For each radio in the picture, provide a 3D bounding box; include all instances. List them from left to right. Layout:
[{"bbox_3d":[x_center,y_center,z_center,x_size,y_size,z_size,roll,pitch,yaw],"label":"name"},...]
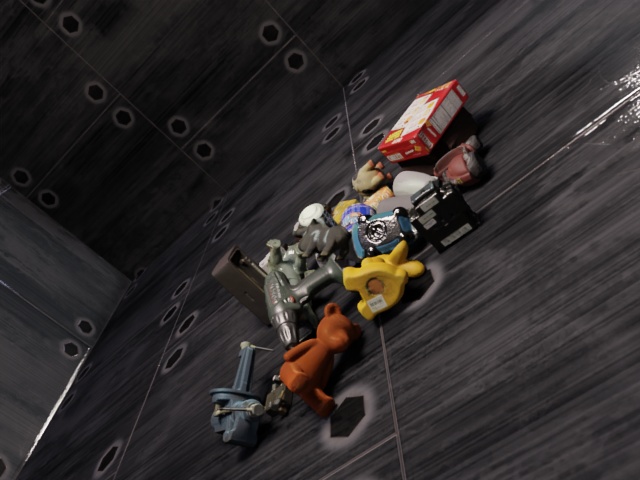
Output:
[{"bbox_3d":[-0.195,0.128,1.538,0.073,0.229,0.131,-39,16,16],"label":"radio"}]

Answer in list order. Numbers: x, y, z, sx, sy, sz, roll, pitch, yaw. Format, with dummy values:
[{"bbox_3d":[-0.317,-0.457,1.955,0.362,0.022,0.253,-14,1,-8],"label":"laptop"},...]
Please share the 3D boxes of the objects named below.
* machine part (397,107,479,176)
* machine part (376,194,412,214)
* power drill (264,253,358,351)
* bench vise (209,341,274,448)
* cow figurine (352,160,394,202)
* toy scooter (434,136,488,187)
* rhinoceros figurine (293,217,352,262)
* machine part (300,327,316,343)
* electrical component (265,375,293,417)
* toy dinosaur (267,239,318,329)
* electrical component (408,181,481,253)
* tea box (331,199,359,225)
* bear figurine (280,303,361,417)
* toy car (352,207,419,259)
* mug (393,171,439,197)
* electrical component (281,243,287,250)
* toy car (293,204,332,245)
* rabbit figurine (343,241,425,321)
[{"bbox_3d":[0.320,-0.266,1.477,0.201,0.087,0.201,-12,37,56],"label":"machine part"},{"bbox_3d":[0.216,-0.073,1.325,0.079,0.079,0.243,-53,22,-18],"label":"machine part"},{"bbox_3d":[-0.022,0.130,1.208,0.207,0.085,0.232,-32,39,-4],"label":"power drill"},{"bbox_3d":[-0.180,0.342,1.221,0.223,0.129,0.240,128,154,-57],"label":"bench vise"},{"bbox_3d":[0.147,-0.167,1.579,0.127,0.085,0.195,-37,-7,18],"label":"cow figurine"},{"bbox_3d":[0.331,-0.173,1.294,0.135,0.075,0.184,-33,21,30],"label":"toy scooter"},{"bbox_3d":[-0.003,-0.004,1.347,0.190,0.073,0.112,6,85,52],"label":"rhinoceros figurine"},{"bbox_3d":[-0.032,0.258,1.243,0.084,0.039,0.139,-36,19,5],"label":"machine part"},{"bbox_3d":[-0.092,0.342,1.186,0.078,0.045,0.102,-34,23,26],"label":"electrical component"},{"bbox_3d":[-0.069,0.133,1.425,0.131,0.192,0.405,-6,43,-6],"label":"toy dinosaur"},{"bbox_3d":[0.254,-0.056,1.133,0.115,0.134,0.058,-36,22,19],"label":"electrical component"},{"bbox_3d":[0.058,-0.034,1.573,0.169,0.068,0.098,-52,22,-18],"label":"tea box"},{"bbox_3d":[0.014,0.234,1.087,0.196,0.120,0.132,-45,23,-12],"label":"bear figurine"},{"bbox_3d":[0.163,-0.013,1.272,0.162,0.103,0.109,-21,70,24],"label":"toy car"},{"bbox_3d":[0.260,-0.135,1.374,0.109,0.080,0.107,-18,19,-25],"label":"mug"},{"bbox_3d":[-0.104,0.051,1.730,0.048,0.074,0.119,-37,19,30],"label":"electrical component"},{"bbox_3d":[-0.027,-0.038,1.636,0.089,0.053,0.202,-51,-3,-37],"label":"toy car"},{"bbox_3d":[0.136,0.070,1.168,0.162,0.122,0.173,-38,2,14],"label":"rabbit figurine"}]
